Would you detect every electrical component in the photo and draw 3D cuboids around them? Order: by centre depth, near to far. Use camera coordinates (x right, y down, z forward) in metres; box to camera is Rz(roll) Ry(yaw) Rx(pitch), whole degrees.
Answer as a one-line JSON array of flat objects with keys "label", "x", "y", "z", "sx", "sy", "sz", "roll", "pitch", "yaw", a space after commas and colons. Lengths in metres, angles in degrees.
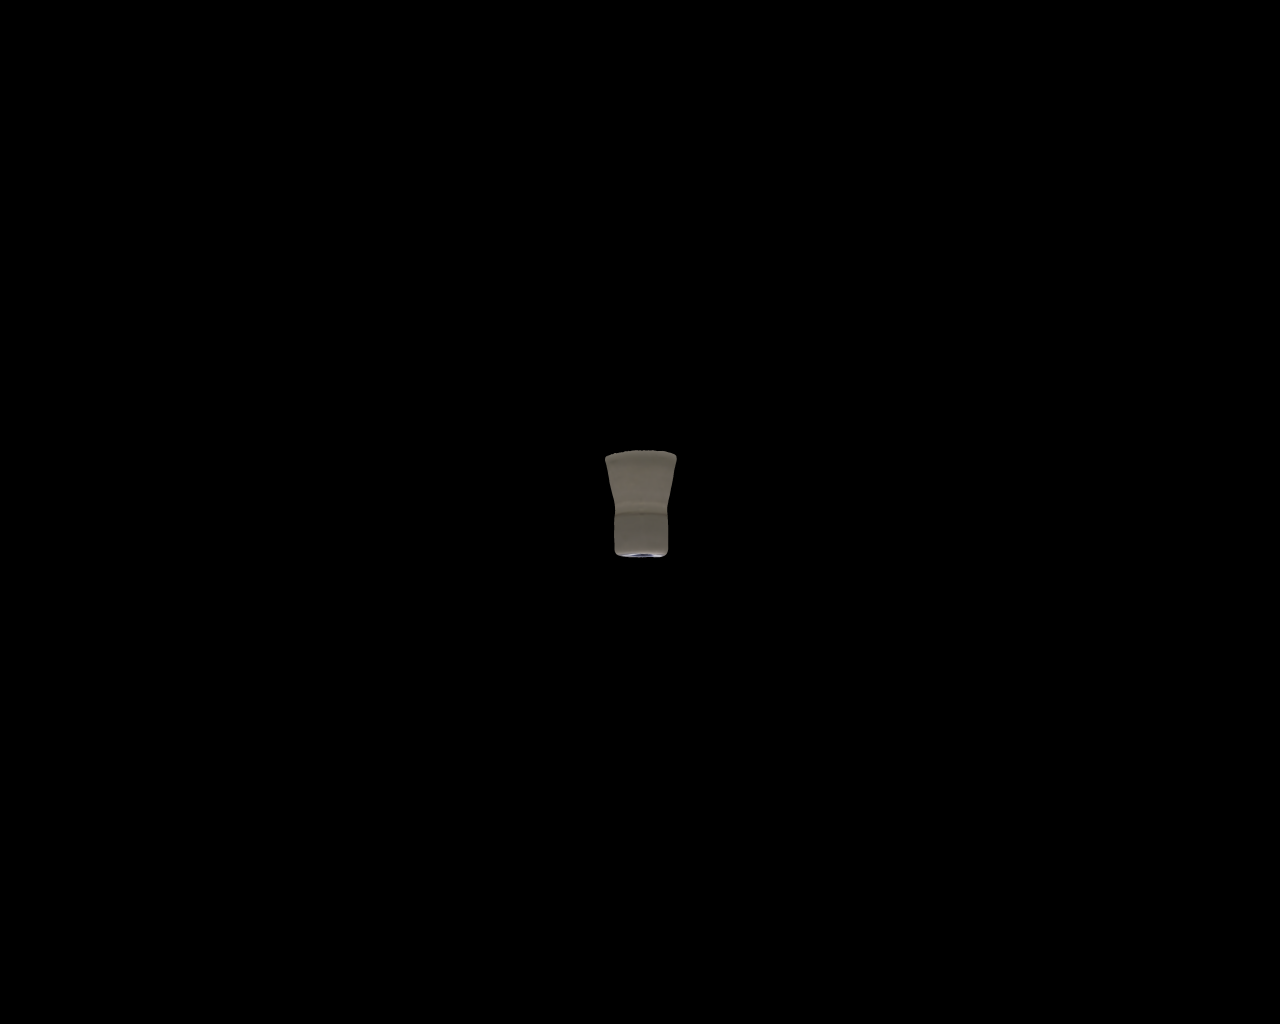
[{"label": "electrical component", "x": 0.001, "y": -0.003, "z": 0.650, "sx": 0.044, "sy": 0.065, "sz": 0.044, "roll": 0, "pitch": -7, "yaw": 0}]
